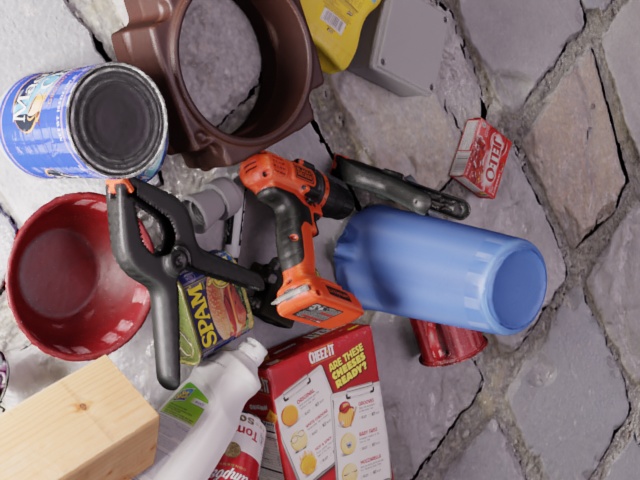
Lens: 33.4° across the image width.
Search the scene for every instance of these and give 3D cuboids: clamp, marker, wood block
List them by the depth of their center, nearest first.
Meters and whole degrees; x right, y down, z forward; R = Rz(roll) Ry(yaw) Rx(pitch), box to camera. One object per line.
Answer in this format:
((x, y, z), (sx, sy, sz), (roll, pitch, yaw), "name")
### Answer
((-0.257, 0.206, 0.970), (0.205, 0.091, 0.090), (-30, 151, -34), "wood block")
((-0.150, 0.031, 1.040), (0.210, 0.036, 0.164), (55, 51, -30), "clamp")
((-0.094, -0.013, 1.177), (0.020, 0.020, 0.121), (9, 87, -42), "marker")
((0.091, -0.060, 1.244), (0.120, 0.172, 0.039), (17, 99, -51), "clamp")

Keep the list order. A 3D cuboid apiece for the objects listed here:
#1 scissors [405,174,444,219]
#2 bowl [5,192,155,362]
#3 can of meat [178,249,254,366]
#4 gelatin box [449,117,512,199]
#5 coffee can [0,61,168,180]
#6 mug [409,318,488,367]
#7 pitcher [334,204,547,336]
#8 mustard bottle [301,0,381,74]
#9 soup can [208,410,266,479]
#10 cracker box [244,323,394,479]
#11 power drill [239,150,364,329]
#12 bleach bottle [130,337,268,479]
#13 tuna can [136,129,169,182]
((0.168, -0.005, 1.377), (0.016, 0.096, 0.201), (-37, 120, 7), "scissors")
((-0.238, 0.034, 1.027), (0.161, 0.055, 0.162), (-3, 94, -42), "bowl")
((-0.124, 0.069, 1.131), (0.083, 0.058, 0.102), (-27, 110, -40), "can of meat")
((0.219, -0.110, 1.444), (0.073, 0.030, 0.089), (31, 72, -38), "gelatin box")
((-0.220, -0.107, 0.978), (0.102, 0.141, 0.103), (-3, 95, -42), "coffee can")
((0.155, 0.110, 1.353), (0.117, 0.093, 0.081), (-45, 118, -62), "mug")
((0.147, 0.037, 1.245), (0.149, 0.243, 0.145), (-39, 120, -27), "pitcher")
((0.026, -0.296, 1.243), (0.096, 0.058, 0.191), (35, 69, -24), "mustard bottle")
((-0.096, 0.239, 1.132), (0.068, 0.069, 0.102), (46, 37, -34), "soup can")
((-0.003, 0.220, 1.237), (0.163, 0.072, 0.214), (-19, 103, -41), "cracker box")
((-0.008, 0.001, 1.183), (0.184, 0.057, 0.188), (19, 50, -49), "power drill")
((-0.134, 0.204, 1.091), (0.250, 0.103, 0.068), (-51, 133, -23), "bleach bottle")
((-0.185, -0.098, 1.047), (0.033, 0.086, 0.086), (5, 89, -43), "tuna can")
